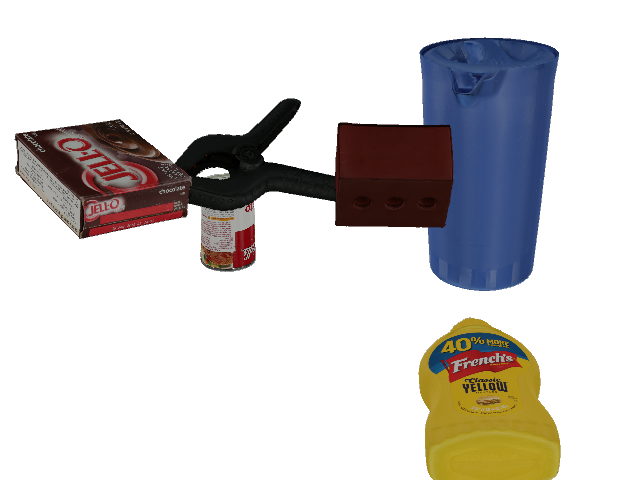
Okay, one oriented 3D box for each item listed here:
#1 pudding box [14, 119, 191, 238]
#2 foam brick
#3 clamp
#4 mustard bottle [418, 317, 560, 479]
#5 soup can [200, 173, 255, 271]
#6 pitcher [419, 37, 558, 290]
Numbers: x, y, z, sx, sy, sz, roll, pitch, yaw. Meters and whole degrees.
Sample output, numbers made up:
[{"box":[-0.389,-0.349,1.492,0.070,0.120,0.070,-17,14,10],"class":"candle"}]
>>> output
[{"box":[-0.163,-0.048,0.794,0.089,0.039,0.114,-13,34,-37],"class":"pudding box"},{"box":[0.049,-0.044,0.725,0.078,0.051,0.053,0,-38,-2],"class":"foam brick"},{"box":[-0.066,-0.078,0.987,0.171,0.120,0.039,-7,-38,-23],"class":"clamp"},{"box":[0.127,0.117,0.842,0.096,0.058,0.191,-4,26,4],"class":"mustard bottle"},{"box":[-0.113,-0.023,1.292,0.068,0.102,0.068,0,26,0],"class":"soup can"},{"box":[0.170,-0.081,1.084,0.149,0.243,0.145,-10,25,-19],"class":"pitcher"}]
